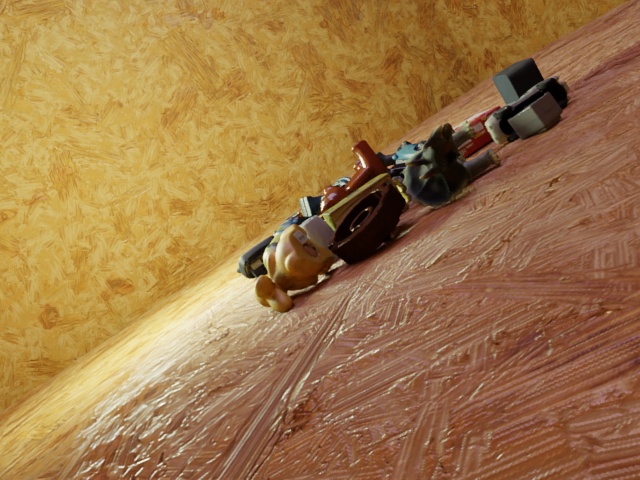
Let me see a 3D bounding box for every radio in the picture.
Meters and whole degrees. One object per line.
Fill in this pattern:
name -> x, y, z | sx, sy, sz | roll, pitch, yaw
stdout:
radio -> 0.506, -0.373, 1.343 | 0.073, 0.131, 0.229 | -31, 8, 16

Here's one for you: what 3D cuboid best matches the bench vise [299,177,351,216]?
bench vise -> 0.067, -0.117, 1.629 | 0.240, 0.129, 0.223 | -13, -17, -34

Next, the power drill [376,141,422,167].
power drill -> 0.271, -0.268, 1.720 | 0.207, 0.086, 0.232 | -18, 10, 24

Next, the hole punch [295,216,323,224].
hole punch -> -0.003, -0.004, 1.373 | 0.116, 0.092, 0.142 | 1, 17, 18

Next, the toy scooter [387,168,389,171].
toy scooter -> 0.198, -0.180, 1.543 | 0.135, 0.075, 0.184 | -19, -10, 35

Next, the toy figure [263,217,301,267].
toy figure -> -0.092, 0.012, 1.415 | 0.082, 0.089, 0.180 | -29, 33, 48

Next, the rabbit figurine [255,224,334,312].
rabbit figurine -> -0.069, 0.080, 1.075 | 0.173, 0.122, 0.162 | -45, 11, 28

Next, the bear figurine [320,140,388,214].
bear figurine -> 0.066, -0.128, 1.307 | 0.196, 0.132, 0.120 | -32, -26, -5

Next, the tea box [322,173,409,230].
tea box -> 0.103, -0.066, 1.216 | 0.170, 0.098, 0.068 | -33, 9, -11

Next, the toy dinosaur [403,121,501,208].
toy dinosaur -> 0.242, -0.150, 1.143 | 0.192, 0.131, 0.405 | -33, 1, -2

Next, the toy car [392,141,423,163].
toy car -> 0.259, -0.199, 1.450 | 0.103, 0.109, 0.162 | -56, 21, -1

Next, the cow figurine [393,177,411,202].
cow figurine -> 0.216, -0.145, 1.350 | 0.098, 0.068, 0.167 | -29, 10, -9

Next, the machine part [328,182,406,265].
machine part -> 0.093, -0.031, 1.057 | 0.179, 0.056, 0.179 | -46, 13, 14

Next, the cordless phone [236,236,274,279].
cordless phone -> -0.192, 0.063, 1.677 | 0.146, 0.088, 0.184 | -36, 4, -20

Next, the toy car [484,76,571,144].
toy car -> 0.467, -0.290, 1.203 | 0.202, 0.073, 0.056 | -33, 8, 0

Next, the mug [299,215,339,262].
mug -> -0.010, 0.008, 1.183 | 0.109, 0.107, 0.081 | -36, 6, -32

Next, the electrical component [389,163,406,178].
electrical component -> 0.197, -0.167, 1.272 | 0.063, 0.021, 0.094 | -4, 26, 34
